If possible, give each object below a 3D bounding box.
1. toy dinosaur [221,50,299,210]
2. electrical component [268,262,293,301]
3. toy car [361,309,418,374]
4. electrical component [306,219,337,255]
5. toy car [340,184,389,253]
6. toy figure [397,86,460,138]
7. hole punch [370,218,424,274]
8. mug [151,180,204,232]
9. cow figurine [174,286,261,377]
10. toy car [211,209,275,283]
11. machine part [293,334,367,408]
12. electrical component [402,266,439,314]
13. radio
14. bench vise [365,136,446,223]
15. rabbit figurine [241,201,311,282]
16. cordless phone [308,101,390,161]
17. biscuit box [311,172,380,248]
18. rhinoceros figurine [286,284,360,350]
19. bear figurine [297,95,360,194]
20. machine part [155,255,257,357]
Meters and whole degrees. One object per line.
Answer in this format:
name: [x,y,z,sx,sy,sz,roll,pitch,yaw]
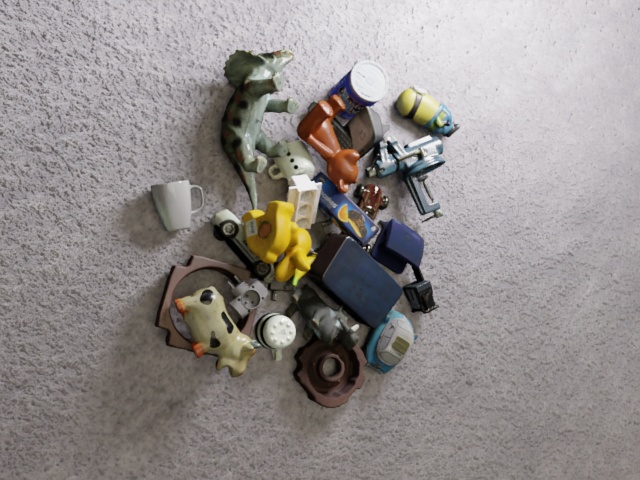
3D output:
toy dinosaur: [-0.165,-0.268,1.233,0.131,0.192,0.404,17,92,-55]
electrical component: [-0.090,0.100,1.274,0.063,0.021,0.094,8,81,-21]
toy car: [0.176,0.247,1.319,0.109,0.103,0.161,36,71,-13]
electrical component: [-0.004,-0.004,1.307,0.102,0.045,0.078,-16,91,-22]
toy car: [0.109,-0.048,1.354,0.089,0.053,0.202,27,74,-19]
toy figure: [0.289,-0.339,1.442,0.180,0.082,0.089,37,70,-16]
hole punch: [0.206,0.013,1.367,0.142,0.092,0.116,31,70,-12]
mug: [-0.311,-0.075,1.184,0.109,0.081,0.107,-10,98,-29]
cow figurine: [-0.205,0.189,1.098,0.127,0.085,0.194,-24,92,-16]
toy car: [-0.173,0.018,1.223,0.056,0.073,0.201,-43,100,-23]
machine part: [0.023,0.302,1.278,0.179,0.056,0.179,3,82,-21]
electrical component: [0.252,0.126,1.377,0.048,0.075,0.119,-23,97,-22]
radio: [0.085,0.101,1.285,0.229,0.073,0.131,43,74,-27]
bench vise: [0.239,-0.160,1.381,0.224,0.129,0.240,-21,85,-23]
rabbit figurine: [-0.071,0.003,1.190,0.173,0.122,0.162,18,49,-60]
cordless phone: [0.064,-0.290,1.315,0.184,0.146,0.089,44,56,-8]
biscuit box: [0.050,-0.071,1.297,0.063,0.059,0.203,-44,82,-12]
rhinoceros figurine: [0.007,0.184,1.244,0.190,0.073,0.112,41,40,25]
bear figurine: [0.039,-0.217,1.250,0.196,0.132,0.120,50,33,0]
machine part: [-0.245,0.145,1.175,0.201,0.087,0.201,17,80,-18]
